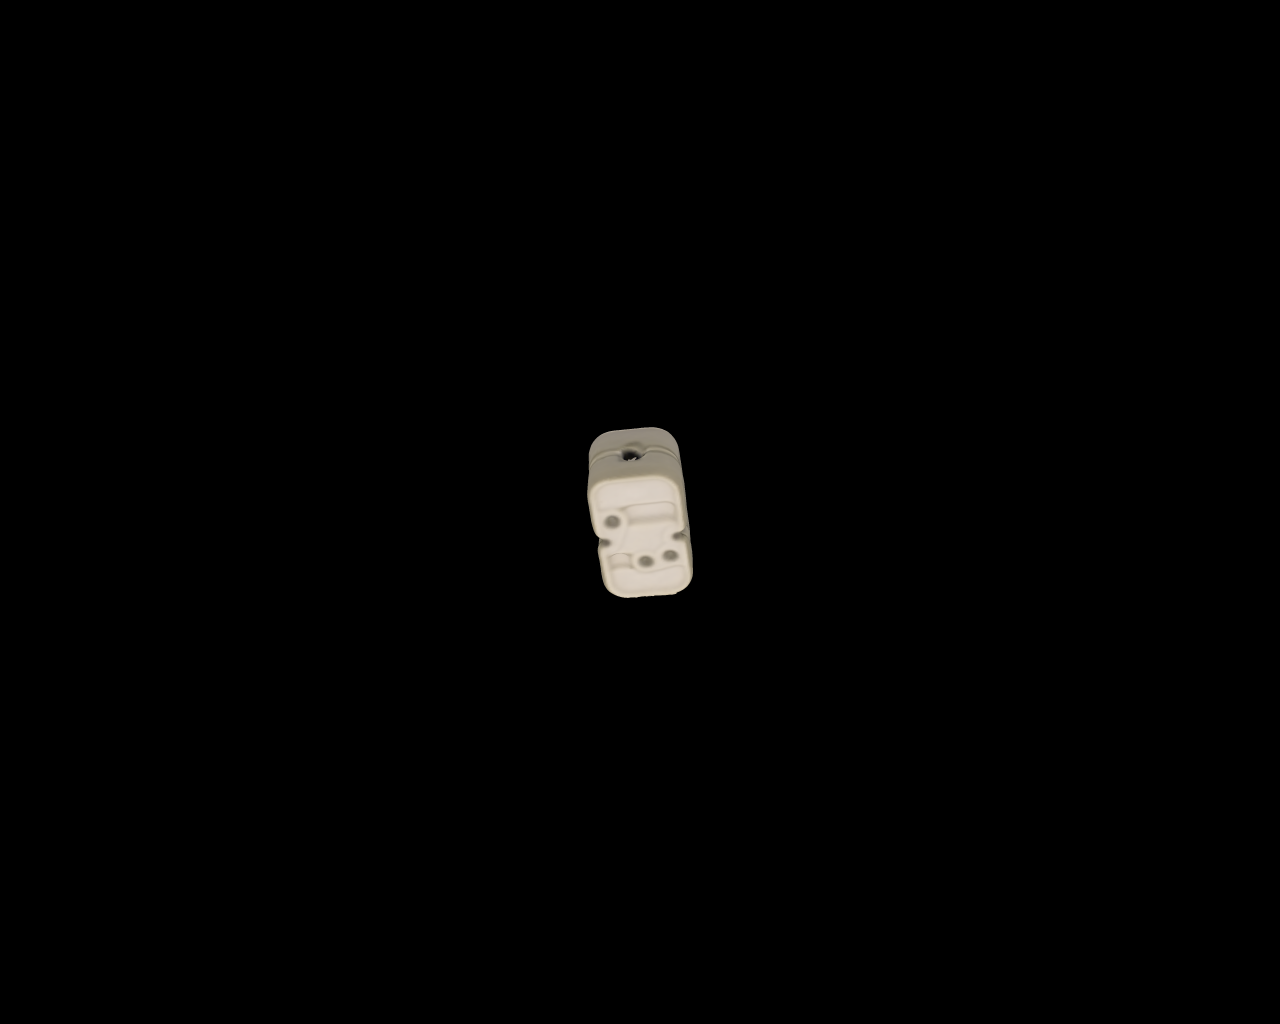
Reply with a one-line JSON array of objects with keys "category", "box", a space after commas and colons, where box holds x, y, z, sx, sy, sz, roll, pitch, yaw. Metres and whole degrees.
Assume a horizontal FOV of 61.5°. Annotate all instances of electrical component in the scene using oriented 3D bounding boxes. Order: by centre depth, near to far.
[{"category": "electrical component", "box": [0.001, -0.003, 0.650, 0.054, 0.095, 0.059, -5, 39, 5]}]
